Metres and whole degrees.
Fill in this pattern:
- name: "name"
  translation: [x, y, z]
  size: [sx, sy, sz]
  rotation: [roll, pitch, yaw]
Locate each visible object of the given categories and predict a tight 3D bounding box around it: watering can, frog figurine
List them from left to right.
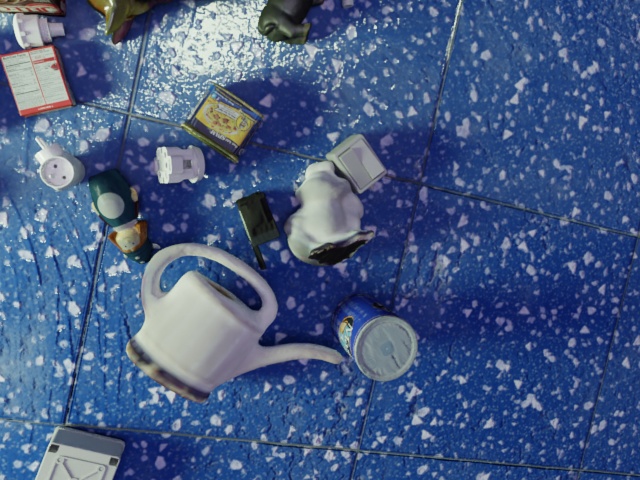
- name: "watering can"
  translation: [-0.144, 0.160, 0.811]
  size: [0.345, 0.104, 0.225]
  rotation: [41, 86, -13]
- name: "frog figurine"
  translation: [0.003, -0.043, 0.848]
  size: [0.137, 0.120, 0.162]
  rotation: [-23, 66, -2]
